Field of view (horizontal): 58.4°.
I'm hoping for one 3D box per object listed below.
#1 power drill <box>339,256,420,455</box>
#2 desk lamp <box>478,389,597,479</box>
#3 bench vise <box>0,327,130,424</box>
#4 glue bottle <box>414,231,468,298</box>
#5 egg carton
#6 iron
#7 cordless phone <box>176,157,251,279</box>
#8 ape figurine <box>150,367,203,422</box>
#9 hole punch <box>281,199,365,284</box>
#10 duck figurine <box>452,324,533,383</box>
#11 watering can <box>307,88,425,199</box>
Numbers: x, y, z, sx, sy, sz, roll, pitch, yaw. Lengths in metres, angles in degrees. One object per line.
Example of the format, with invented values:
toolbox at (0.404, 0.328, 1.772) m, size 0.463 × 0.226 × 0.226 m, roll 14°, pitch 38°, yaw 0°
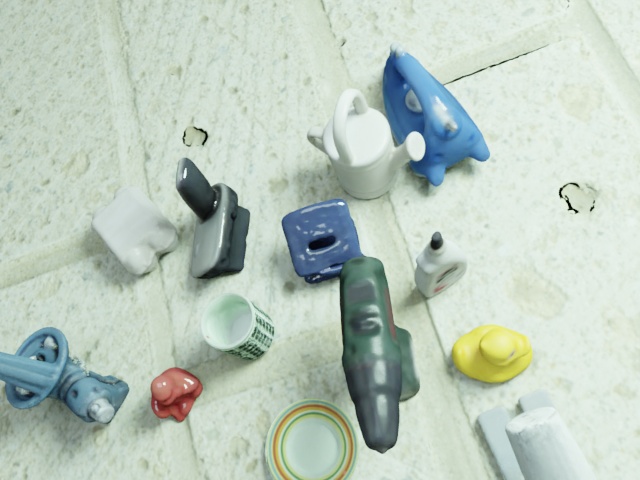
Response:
power drill at (0.074, 0.145, 0.711) m, size 0.075 × 0.209 × 0.229 m, roll -13°, pitch 67°, yaw 10°
desk lamp at (0.252, 0.265, 0.616) m, size 0.118 × 0.214 × 0.203 m, roll -25°, pitch 66°, yaw 5°
bench vise at (-0.383, 0.183, 0.810) m, size 0.207 × 0.220 × 0.121 m, roll 6°, pitch 72°, yaw 17°
glue bottle at (0.156, 0.025, 0.754) m, size 0.078 × 0.173 × 0.037 m, roll -39°, pitch 65°, yaw -2°
egg carton at (-0.307, -0.017, 0.948) m, size 0.107 × 0.069 × 0.150 m, roll -45°, pitch 66°, yaw -5°
iron at (0.150, -0.217, 0.864) m, size 0.118 × 0.142 × 0.258 m, roll -28°, pitch 66°, yaw 3°
cordless phone at (-0.180, -0.030, 0.856) m, size 0.094 × 0.185 × 0.147 m, roll -6°, pitch 69°, yaw 13°
ape figurine at (-0.214, 0.217, 0.823) m, size 0.077 × 0.092 × 0.076 m, roll -20°, pitch 66°, yaw 7°
hole punch at (0.008, 0.003, 0.846) m, size 0.108 × 0.091 × 0.101 m, roll -17°, pitch 67°, yaw 8°
duck figurine at (0.223, 0.142, 0.740) m, size 0.104 × 0.086 × 0.077 m, roll -7°, pitch 68°, yaw 12°
watering can at (0.063, -0.144, 0.830) m, size 0.172 × 0.194 × 0.101 m, roll -8°, pitch 68°, yaw 12°
